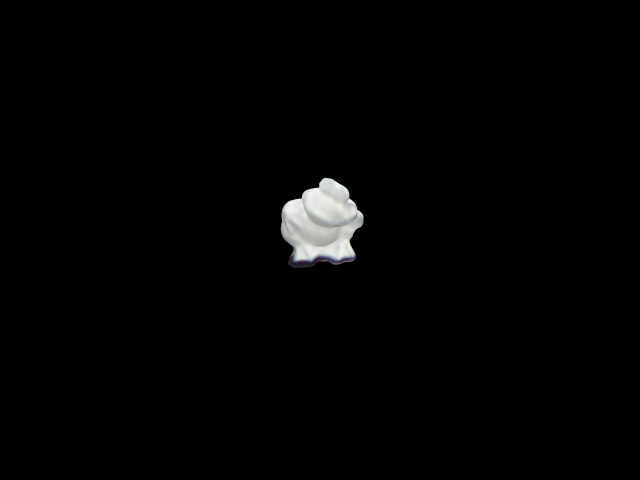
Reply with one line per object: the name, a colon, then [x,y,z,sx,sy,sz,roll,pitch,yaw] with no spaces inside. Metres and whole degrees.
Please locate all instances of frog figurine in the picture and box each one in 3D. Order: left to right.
frog figurine: [0.003,-0.043,0.850,0.137,0.156,0.125,8,37,11]
